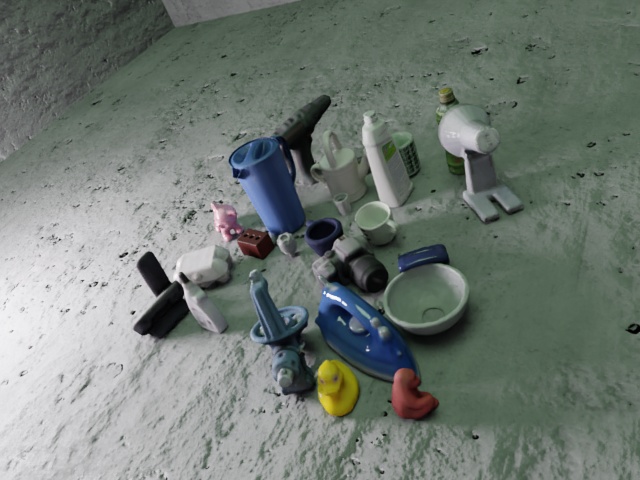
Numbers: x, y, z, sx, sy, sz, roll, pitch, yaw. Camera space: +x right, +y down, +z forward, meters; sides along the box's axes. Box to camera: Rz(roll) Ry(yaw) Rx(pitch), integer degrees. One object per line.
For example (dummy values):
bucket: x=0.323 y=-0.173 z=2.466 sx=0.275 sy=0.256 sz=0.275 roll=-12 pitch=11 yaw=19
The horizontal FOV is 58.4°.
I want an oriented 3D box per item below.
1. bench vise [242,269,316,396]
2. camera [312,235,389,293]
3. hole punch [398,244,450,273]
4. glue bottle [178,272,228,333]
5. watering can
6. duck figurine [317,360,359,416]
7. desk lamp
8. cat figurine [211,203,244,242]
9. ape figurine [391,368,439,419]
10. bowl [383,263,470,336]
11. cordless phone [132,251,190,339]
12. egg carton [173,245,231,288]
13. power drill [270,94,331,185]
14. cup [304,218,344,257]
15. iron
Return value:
bench vise: x=-0.070 y=0.168 z=1.077 sx=0.121 sy=0.220 sz=0.206 roll=-30 pitch=37 yaw=-9
camera: x=0.071 y=0.060 z=1.238 sx=0.143 sy=0.101 sz=0.136 roll=-34 pitch=37 yaw=-14
hole punch: x=0.213 y=0.047 z=1.185 sx=0.108 sy=0.091 sz=0.101 roll=-16 pitch=37 yaw=10
glue bottle: x=-0.269 y=0.134 z=1.270 sx=0.077 sy=0.173 sz=0.037 roll=12 pitch=49 yaw=39
watering can: x=0.057 y=-0.201 z=1.496 sx=0.173 sy=0.194 sz=0.100 roll=-21 pitch=36 yaw=4
duck figurine: x=0.024 y=0.252 z=1.034 sx=0.077 sy=0.086 sz=0.104 roll=-15 pitch=37 yaw=11
desk lamp: x=0.362 y=-0.186 z=1.294 sx=0.118 sy=0.214 sz=0.203 roll=-23 pitch=36 yaw=1
cat figurine: x=-0.263 y=-0.065 z=1.564 sx=0.067 sy=0.118 sz=0.127 roll=-35 pitch=38 yaw=-15
ape figurine: x=0.150 y=0.252 z=0.961 sx=0.076 sy=0.092 sz=0.077 roll=-24 pitch=36 yaw=0
bowl: x=0.209 y=0.126 z=1.102 sx=0.167 sy=0.075 sz=0.167 roll=-15 pitch=37 yaw=12
cordless phone: x=-0.401 y=0.127 z=1.341 sx=0.093 sy=0.185 sz=0.148 roll=8 pitch=46 yaw=36
egg carton: x=-0.297 y=0.074 z=1.450 sx=0.150 sy=0.070 sz=0.107 roll=-17 pitch=37 yaw=9
power drill: x=-0.036 y=-0.273 z=1.626 sx=0.230 sy=0.209 sz=0.075 roll=-35 pitch=38 yaw=-15
cup: x=0.012 y=0.005 z=1.345 sx=0.092 sy=0.095 sz=0.117 roll=-37 pitch=38 yaw=-17
iron: x=0.084 y=0.160 z=1.071 sx=0.119 sy=0.142 sz=0.257 roll=-37 pitch=38 yaw=-18
